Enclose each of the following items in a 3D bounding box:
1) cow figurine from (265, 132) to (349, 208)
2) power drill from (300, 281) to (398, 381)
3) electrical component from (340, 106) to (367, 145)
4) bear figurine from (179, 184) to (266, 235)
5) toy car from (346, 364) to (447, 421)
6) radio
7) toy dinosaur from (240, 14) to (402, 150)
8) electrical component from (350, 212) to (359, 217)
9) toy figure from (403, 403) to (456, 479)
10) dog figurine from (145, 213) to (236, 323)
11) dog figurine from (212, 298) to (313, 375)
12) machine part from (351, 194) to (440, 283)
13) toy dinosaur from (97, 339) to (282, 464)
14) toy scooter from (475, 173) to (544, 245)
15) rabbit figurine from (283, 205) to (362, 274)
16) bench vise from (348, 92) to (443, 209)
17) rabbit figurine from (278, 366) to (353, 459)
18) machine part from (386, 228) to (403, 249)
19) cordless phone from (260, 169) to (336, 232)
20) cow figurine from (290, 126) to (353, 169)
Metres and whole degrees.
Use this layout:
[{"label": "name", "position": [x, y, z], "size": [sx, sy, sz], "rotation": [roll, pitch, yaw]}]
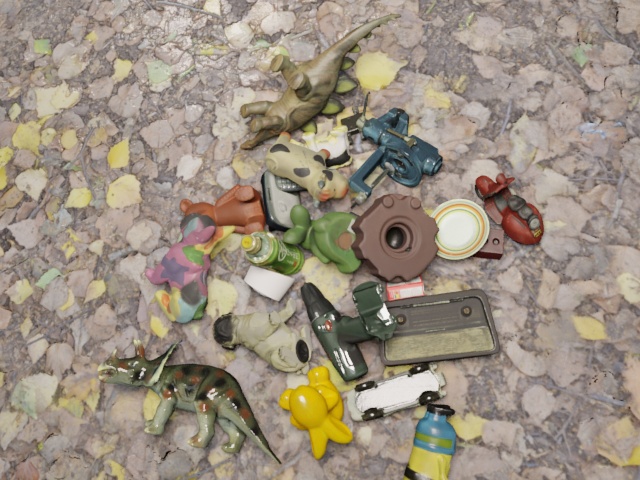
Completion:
[{"label": "cow figurine", "position": [-0.028, -0.146, 1.152], "size": [0.195, 0.085, 0.127], "rotation": [26, 44, 8]}, {"label": "power drill", "position": [0.049, 0.155, 1.068], "size": [0.207, 0.086, 0.232], "rotation": [-41, 67, 46]}, {"label": "electrical component", "position": [0.079, -0.273, 1.275], "size": [0.063, 0.021, 0.094], "rotation": [-16, 71, 7]}, {"label": "bear figurine", "position": [-0.226, -0.057, 1.217], "size": [0.196, 0.132, 0.120], "rotation": [-10, 99, 2]}, {"label": "toy car", "position": [0.152, 0.303, 1.068], "size": [0.202, 0.056, 0.073], "rotation": [-18, 65, 4]}, {"label": "radio", "position": [0.231, 0.177, 1.079], "size": [0.230, 0.073, 0.131], "rotation": [-8, 72, 8]}, {"label": "toy dinosaur", "position": [-0.022, -0.343, 1.204], "size": [0.471, 0.198, 0.105], "rotation": [-38, 66, 33]}, {"label": "electrical component", "position": [0.111, -0.033, 1.183], "size": [0.119, 0.047, 0.075], "rotation": [29, 81, 16]}, {"label": "toy figure", "position": [0.209, 0.401, 1.014], "size": [0.089, 0.082, 0.180], "rotation": [4, 78, 24]}, {"label": "dog figurine", "position": [-0.265, 0.052, 1.159], "size": [0.219, 0.108, 0.191], "rotation": [-40, 71, 24]}, {"label": "dog figurine", "position": [-0.126, 0.222, 1.141], "size": [0.191, 0.121, 0.172], "rotation": [-21, 84, 30]}, {"label": "machine part", "position": [0.151, -0.003, 1.067], "size": [0.179, 0.056, 0.179], "rotation": [0, 90, -14]}, {"label": "toy dinosaur", "position": [-0.249, 0.322, 1.116], "size": [0.405, 0.131, 0.192], "rotation": [11, 76, 8]}, {"label": "toy scooter", "position": [0.388, -0.074, 1.093], "size": [0.075, 0.135, 0.184], "rotation": [-37, 71, -4]}, {"label": "rabbit figurine", "position": [-0.002, -0.003, 1.133], "size": [0.170, 0.159, 0.121], "rotation": [1, 75, 58]}, {"label": "bench vise", "position": [0.138, -0.179, 1.178], "size": [0.224, 0.128, 0.240], "rotation": [39, 71, 9]}, {"label": "rabbit figurine", "position": [-0.016, 0.331, 1.032], "size": [0.122, 0.173, 0.162], "rotation": [-26, 66, -2]}, {"label": "machine part", "position": [0.155, -0.008, 1.124], "size": [0.084, 0.039, 0.139], "rotation": [30, 82, 14]}, {"label": "cordless phone", "position": [-0.037, -0.093, 1.216], "size": [0.184, 0.088, 0.146], "rotation": [-8, 66, -5]}, {"label": "cow figurine", "position": [-0.012, -0.204, 1.247], "size": [0.167, 0.068, 0.098], "rotation": [-9, 109, 10]}]
